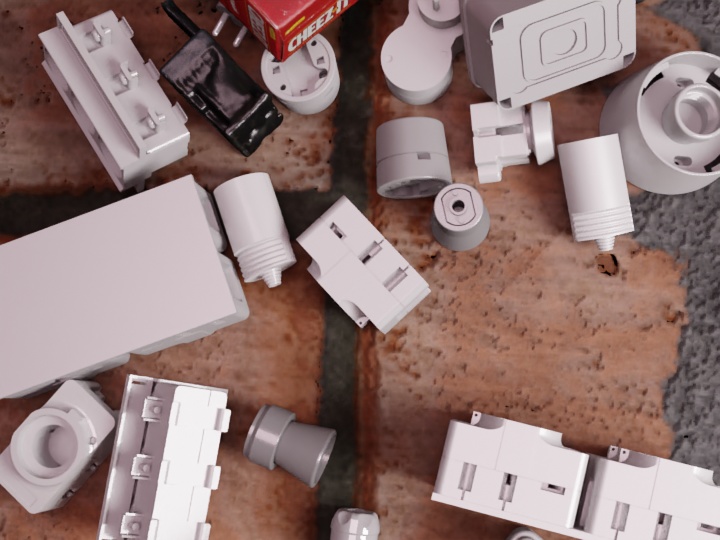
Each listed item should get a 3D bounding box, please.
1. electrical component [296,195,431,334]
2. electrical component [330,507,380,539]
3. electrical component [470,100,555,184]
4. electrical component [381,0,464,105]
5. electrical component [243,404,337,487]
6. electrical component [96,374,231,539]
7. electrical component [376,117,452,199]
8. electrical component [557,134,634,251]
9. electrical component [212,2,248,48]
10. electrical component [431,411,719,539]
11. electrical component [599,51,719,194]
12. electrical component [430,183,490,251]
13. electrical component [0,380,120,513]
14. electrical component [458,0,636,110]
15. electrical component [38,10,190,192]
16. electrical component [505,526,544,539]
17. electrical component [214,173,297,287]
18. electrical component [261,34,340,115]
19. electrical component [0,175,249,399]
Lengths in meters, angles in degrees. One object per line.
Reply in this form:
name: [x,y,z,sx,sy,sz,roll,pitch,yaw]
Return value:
electrical component: [0.000,0.000,0.782,0.056,0.050,0.089,-43,80,-1]
electrical component: [-0.006,0.202,0.765,0.035,0.035,0.061,6,86,7]
electrical component: [0.112,-0.099,0.786,0.055,0.048,0.066,-6,82,13]
electrical component: [0.061,-0.193,0.788,0.052,0.073,0.138,27,86,9]
electrical component: [-0.050,0.126,0.774,0.055,0.045,0.045,21,85,9]
electrical component: [-0.134,0.141,0.766,0.079,0.063,0.121,14,83,-33]
electrical component: [0.038,-0.082,0.787,0.055,0.055,0.047,-5,78,6]
electrical component: [0.170,-0.054,0.772,0.043,0.043,0.081,-10,95,5]
electrical component: [-0.084,-0.208,0.821,0.077,0.044,0.079,29,87,9]
electrical component: [0.147,0.143,0.719,0.186,0.105,0.060,13,84,8]
electrical component: [0.231,-0.106,0.775,0.099,0.064,0.099,1,83,-8]
electrical component: [0.071,-0.040,0.772,0.044,0.065,0.044,-1,83,6]
electrical component: [-0.218,0.128,0.787,0.050,0.055,0.089,41,89,10]
electrical component: [0.132,-0.172,0.761,0.113,0.078,0.057,-21,41,-9]
electrical component: [-0.183,-0.130,0.811,0.063,0.078,0.121,-29,80,-20]
electrical component: [0.130,0.239,0.733,0.113,0.057,0.078,40,88,10]
electrical component: [-0.076,-0.026,0.797,0.043,0.043,0.081,-20,81,3]
electrical component: [-0.043,-0.147,0.807,0.055,0.047,0.055,-1,83,6]
electrical component: [-0.187,0.016,0.795,0.186,0.060,0.105,-20,81,3]
